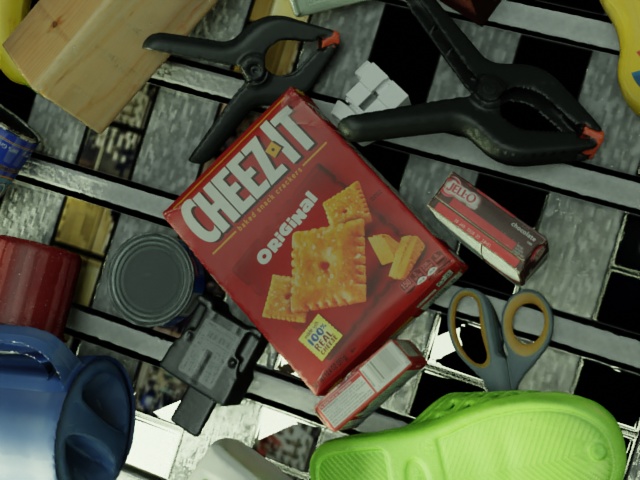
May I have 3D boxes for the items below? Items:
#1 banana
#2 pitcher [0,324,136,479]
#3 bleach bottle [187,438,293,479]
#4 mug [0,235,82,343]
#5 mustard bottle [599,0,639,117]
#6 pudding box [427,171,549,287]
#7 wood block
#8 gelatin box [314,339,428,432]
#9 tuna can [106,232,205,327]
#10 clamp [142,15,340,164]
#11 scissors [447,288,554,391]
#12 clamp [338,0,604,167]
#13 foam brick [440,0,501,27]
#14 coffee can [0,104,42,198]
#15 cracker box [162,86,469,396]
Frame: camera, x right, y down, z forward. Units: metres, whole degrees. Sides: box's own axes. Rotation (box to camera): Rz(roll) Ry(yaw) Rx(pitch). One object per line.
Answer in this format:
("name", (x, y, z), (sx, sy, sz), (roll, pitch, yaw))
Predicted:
("banana", (-0.285, -0.236, 1.037), (0.069, 0.037, 0.198), (5, 87, -1))
("pitcher", (-0.299, 0.150, 0.948), (0.243, 0.145, 0.149), (3, 81, 19))
("bleach bottle", (-0.115, 0.300, 0.919), (0.103, 0.068, 0.251), (34, 96, 18))
("mug", (-0.273, 0.043, 0.983), (0.117, 0.093, 0.081), (4, 78, 52))
("mustard bottle", (0.285, -0.150, 0.855), (0.096, 0.058, 0.191), (-12, 81, 10))
("pudding box", (0.136, -0.007, 0.852), (0.090, 0.113, 0.039), (39, 90, 15))
("wood block", (-0.175, -0.212, 0.959), (0.206, 0.090, 0.091), (-47, 49, 7))
("gelatin box", (0.043, 0.120, 0.887), (0.089, 0.073, 0.030), (-42, 75, 8))
("tuna can", (-0.148, 0.037, 0.969), (0.086, 0.033, 0.086), (-2, 84, 16))
("clamp", (-0.062, -0.140, 0.948), (0.171, 0.039, 0.120), (-13, 109, -2))
("scissors", (0.168, 0.129, 0.880), (0.096, 0.016, 0.202), (-24, 78, 15))
("clamp", (0.128, -0.110, 0.883), (0.210, 0.036, 0.164), (29, 67, 9))
("foam brick", (0.126, -0.225, 0.897), (0.051, 0.078, 0.053), (37, 94, 17))
("coffee can", (-0.343, -0.066, 0.998), (0.103, 0.102, 0.140), (37, 94, 16))
("cracker box", (-0.006, 0.001, 0.913), (0.164, 0.072, 0.214), (-44, 74, 7))
